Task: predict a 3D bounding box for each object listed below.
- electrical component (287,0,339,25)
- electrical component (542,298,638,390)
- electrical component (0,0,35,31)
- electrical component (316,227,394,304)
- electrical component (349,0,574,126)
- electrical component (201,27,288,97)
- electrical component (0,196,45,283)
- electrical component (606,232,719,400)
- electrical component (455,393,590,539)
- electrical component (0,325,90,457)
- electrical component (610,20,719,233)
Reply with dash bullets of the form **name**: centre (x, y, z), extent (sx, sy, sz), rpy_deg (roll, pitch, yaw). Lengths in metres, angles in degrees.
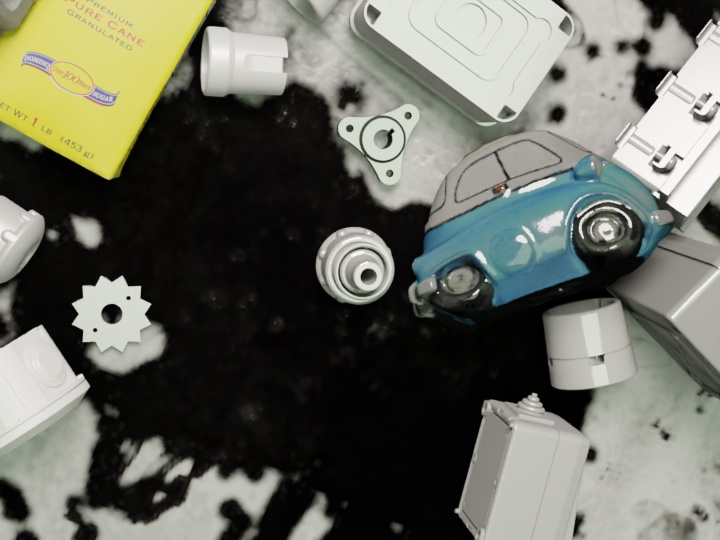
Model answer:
- **electrical component**: centre (-0.015, -0.183, 0.636), extent (0.065, 0.044, 0.044), rpy_deg (-45, 102, -7)
- **electrical component**: centre (0.145, 0.046, 0.684), extent (0.055, 0.055, 0.047), rpy_deg (-13, 95, -8)
- **electrical component**: centre (-0.239, -0.221, 0.565), extent (0.186, 0.060, 0.105), rpy_deg (33, 91, 2)
- **electrical component**: centre (0.000, 0.000, 0.650), extent (0.048, 0.062, 0.048), rpy_deg (-1, 97, -9)
- **electrical component**: centre (0.059, -0.146, 0.643), extent (0.113, 0.057, 0.078), rpy_deg (34, 91, -12)
- **electrical component**: centre (-0.069, -0.122, 0.636), extent (0.046, 0.040, 0.040), rpy_deg (1, 97, -16)
- **electrical component**: centre (-0.218, -0.025, 0.621), extent (0.062, 0.048, 0.048), rpy_deg (34, 91, -5)
- **electrical component**: centre (0.222, 0.036, 0.667), extent (0.056, 0.108, 0.109), rpy_deg (-45, 102, 1)
- **electrical component**: centre (0.107, 0.126, 0.683), extent (0.061, 0.062, 0.096), rpy_deg (14, 95, -11)
- **electrical component**: centre (-0.201, 0.072, 0.618), extent (0.080, 0.080, 0.051), rpy_deg (-32, 96, -4)
- **electrical component**: centre (0.214, -0.093, 0.669), extent (0.063, 0.079, 0.121), rpy_deg (38, 90, 17)
